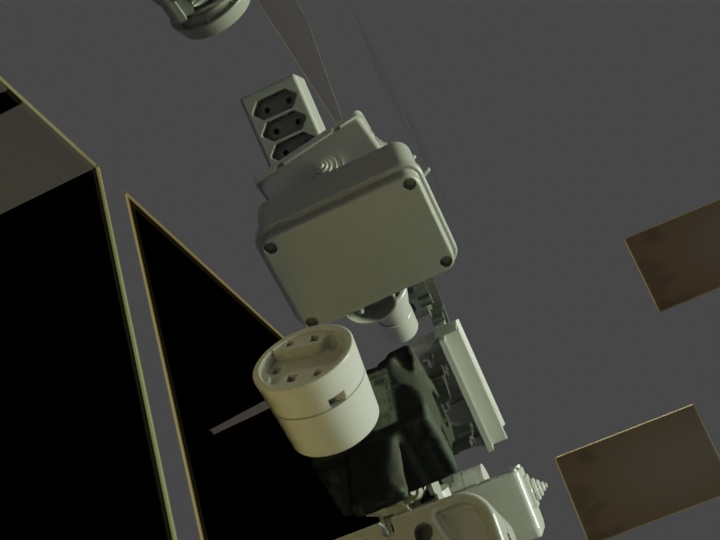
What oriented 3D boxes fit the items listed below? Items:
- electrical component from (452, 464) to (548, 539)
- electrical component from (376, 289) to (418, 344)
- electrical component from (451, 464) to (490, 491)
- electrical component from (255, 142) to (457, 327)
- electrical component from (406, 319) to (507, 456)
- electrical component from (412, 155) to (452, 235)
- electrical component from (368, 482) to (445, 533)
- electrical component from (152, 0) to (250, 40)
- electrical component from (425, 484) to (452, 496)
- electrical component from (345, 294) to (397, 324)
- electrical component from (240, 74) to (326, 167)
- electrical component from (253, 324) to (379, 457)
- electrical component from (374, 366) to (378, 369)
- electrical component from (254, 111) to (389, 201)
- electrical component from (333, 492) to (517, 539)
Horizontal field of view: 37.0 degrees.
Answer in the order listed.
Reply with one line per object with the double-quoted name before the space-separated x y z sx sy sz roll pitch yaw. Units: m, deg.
"electrical component" 0.104 0.192 0.835 0.062 0.096 0.061 31 38 -77
"electrical component" 0.029 0.037 0.982 0.065 0.044 0.044 65 7 -47
"electrical component" 0.118 0.214 0.941 0.138 0.074 0.052 -85 151 -73
"electrical component" -0.003 -0.021 0.689 0.057 0.113 0.078 -103 167 -64
"electrical component" 0.095 0.120 1.084 0.078 0.063 0.121 -69 135 -78
"electrical component" 0.037 -0.078 1.051 0.138 0.073 0.052 41 -2 -6
"electrical component" 0.021 0.130 0.677 0.081 0.042 0.064 69 10 19
"electrical component" -0.105 -0.184 0.681 0.057 0.058 0.078 55 14 -42
"electrical component" 0.050 0.170 0.729 0.083 0.047 0.075 -10 77 -81
"electrical component" 0.000 0.000 0.885 0.043 0.043 0.081 57 13 -48
"electrical component" -0.053 -0.111 0.843 0.077 0.047 0.065 -39 105 -81
"electrical component" -0.021 0.063 0.556 0.055 0.055 0.047 -97 165 -63
"electrical component" 0.031 0.107 0.758 0.079 0.044 0.077 53 9 0
"electrical component" -0.013 -0.050 0.758 0.048 0.100 0.099 58 2 36
"electrical component" 0.027 0.145 0.492 0.059 0.095 0.053 52 17 -59
